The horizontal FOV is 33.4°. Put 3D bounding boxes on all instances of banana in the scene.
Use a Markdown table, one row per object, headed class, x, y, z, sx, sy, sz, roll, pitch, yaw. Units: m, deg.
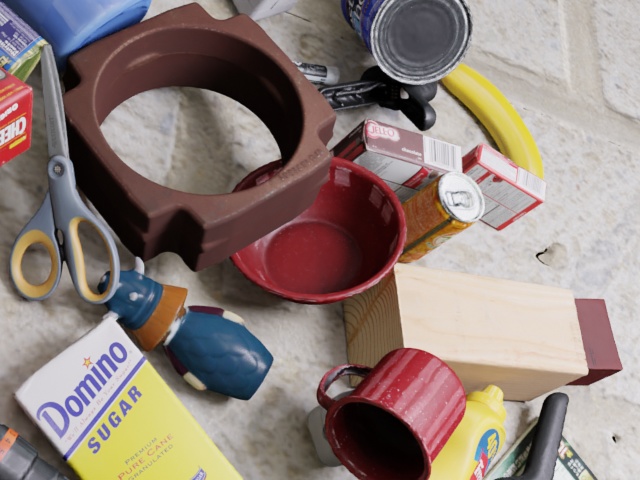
| class | x | y | z | sx | sy | sz | roll | pitch | yaw |
| --- | --- | --- | --- | --- | --- | --- | --- | --- | --- |
| banana | 0.193 | -0.121 | 1.164 | 0.069 | 0.037 | 0.198 | -19 | 78 | -39 |

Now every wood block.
| class | x | y | z | sx | sy | sz | roll | pitch | yaw |
| --- | --- | --- | --- | --- | --- | --- | --- | --- | --- |
| wood block | 0.134 | 0.088 | 0.987 | 0.205 | 0.091 | 0.090 | 9 | 62 | -28 |

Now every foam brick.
| class | x | y | z | sx | sy | sz | roll | pitch | yaw |
| --- | --- | --- | --- | --- | --- | --- | --- | --- | --- |
| foam brick | 0.264 | 0.104 | 1.087 | 0.052 | 0.051 | 0.078 | 5 | 64 | -29 |

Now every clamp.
| class | x | y | z | sx | sy | sz | roll | pitch | yaw |
| --- | --- | --- | --- | --- | --- | --- | --- | --- | --- |
| clamp | 0.195 | 0.237 | 0.965 | 0.209 | 0.036 | 0.164 | -15 | 74 | -34 |
| clamp | 0.080 | -0.146 | 1.064 | 0.120 | 0.039 | 0.171 | 22 | 31 | 20 |

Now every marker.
| class | x | y | z | sx | sy | sz | roll | pitch | yaw |
| --- | --- | --- | --- | --- | --- | --- | --- | --- | --- |
| marker | -0.036 | -0.169 | 1.056 | 0.120 | 0.020 | 0.020 | 3 | 65 | -31 |

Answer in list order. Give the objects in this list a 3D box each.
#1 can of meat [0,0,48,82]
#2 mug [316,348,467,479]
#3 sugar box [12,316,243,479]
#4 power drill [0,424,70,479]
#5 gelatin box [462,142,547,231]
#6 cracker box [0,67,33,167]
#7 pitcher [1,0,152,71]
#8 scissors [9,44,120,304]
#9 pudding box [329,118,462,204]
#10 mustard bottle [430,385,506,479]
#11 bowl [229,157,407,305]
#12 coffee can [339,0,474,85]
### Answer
| class | x | y | z | sx | sy | sz | roll | pitch | yaw |
| --- | --- | --- | --- | --- | --- | --- | --- | --- | --- |
| can of meat | -0.273 | -0.151 | 0.845 | 0.084 | 0.102 | 0.057 | 42 | 51 | -10 |
| mug | 0.053 | 0.134 | 0.845 | 0.117 | 0.093 | 0.081 | 23 | 41 | 23 |
| sugar box | -0.139 | 0.153 | 0.796 | 0.093 | 0.048 | 0.176 | -40 | 93 | -19 |
| power drill | -0.267 | 0.193 | 0.703 | 0.184 | 0.057 | 0.187 | 36 | 50 | -8 |
| gelatin box | 0.175 | -0.054 | 1.097 | 0.089 | 0.073 | 0.030 | 29 | 53 | -16 |
| cracker box | -0.339 | -0.103 | 0.757 | 0.214 | 0.072 | 0.164 | 34 | 49 | 14 |
| pitcher | -0.264 | -0.260 | 0.900 | 0.243 | 0.149 | 0.144 | 52 | 36 | -3 |
| scissors | -0.216 | -0.041 | 0.825 | 0.016 | 0.096 | 0.202 | -14 | 83 | -80 |
| pudding box | 0.066 | -0.069 | 1.024 | 0.113 | 0.090 | 0.039 | 15 | 61 | -26 |
| mustard bottle | 0.114 | 0.197 | 0.919 | 0.058 | 0.096 | 0.191 | 19 | 47 | 22 |
| bowl | -0.006 | 0.001 | 0.942 | 0.162 | 0.055 | 0.162 | 1 | 53 | -1 |
| coffee can | 0.083 | -0.228 | 1.068 | 0.102 | 0.103 | 0.140 | 21 | 22 | -22 |
